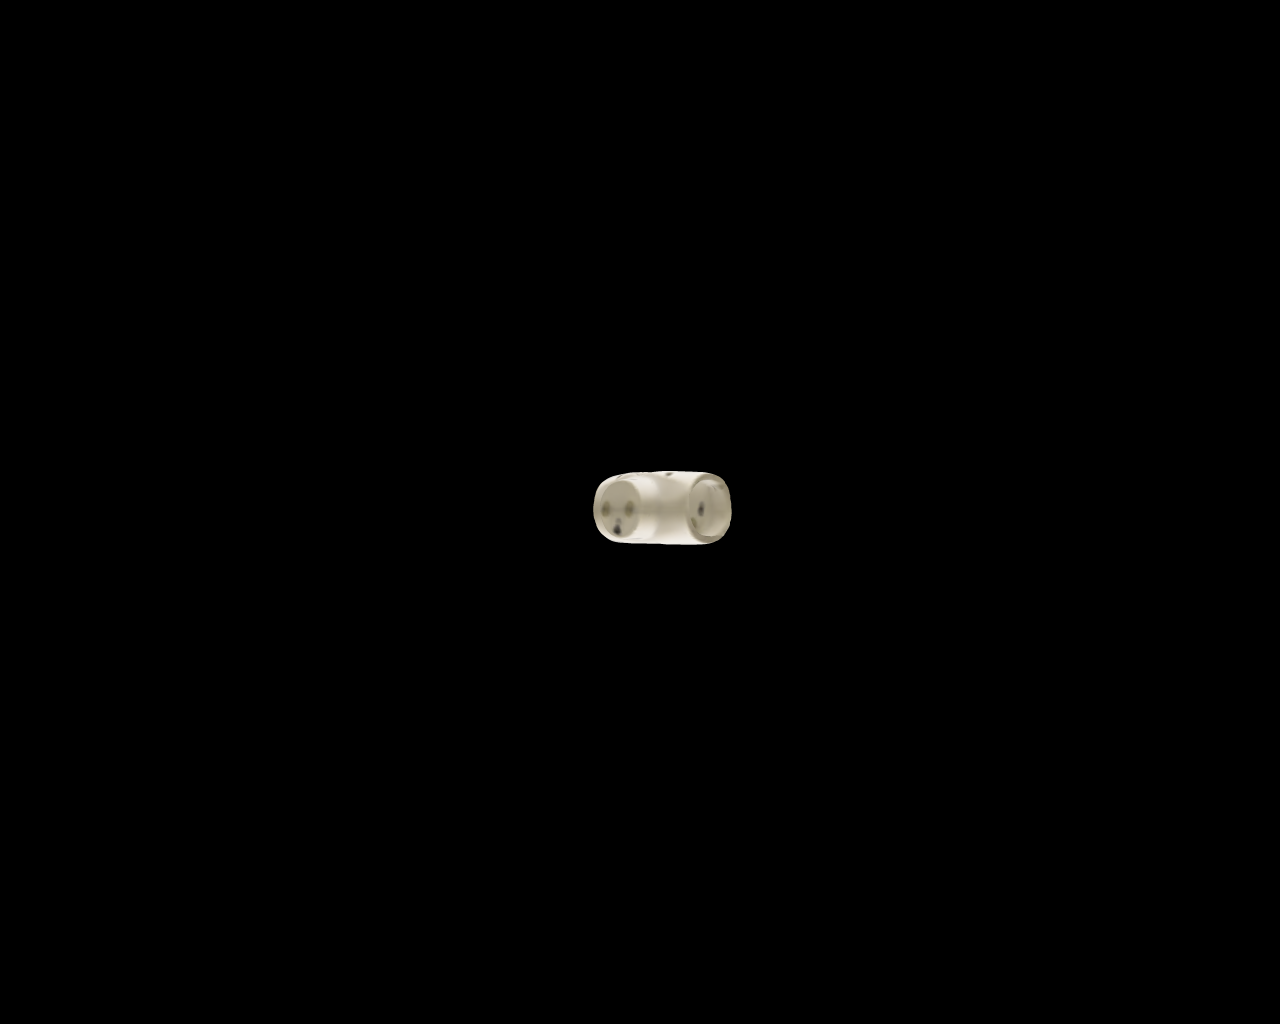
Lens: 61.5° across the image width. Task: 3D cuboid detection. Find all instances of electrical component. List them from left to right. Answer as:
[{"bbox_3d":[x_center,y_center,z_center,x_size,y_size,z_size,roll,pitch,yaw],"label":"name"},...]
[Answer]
[{"bbox_3d":[0.001,-0.003,0.650,0.077,0.043,0.079,0,0,44],"label":"electrical component"}]
